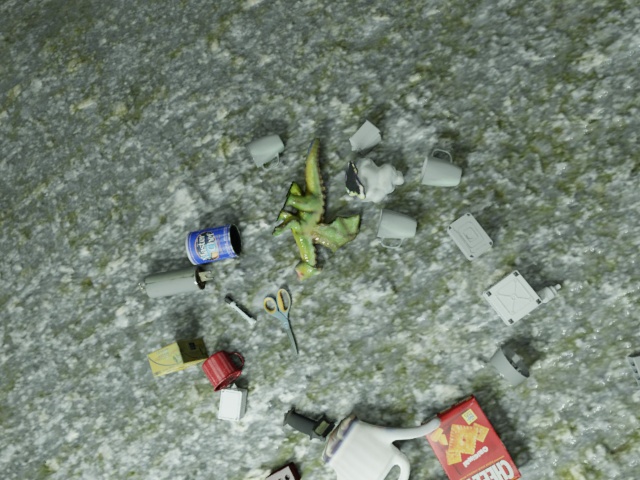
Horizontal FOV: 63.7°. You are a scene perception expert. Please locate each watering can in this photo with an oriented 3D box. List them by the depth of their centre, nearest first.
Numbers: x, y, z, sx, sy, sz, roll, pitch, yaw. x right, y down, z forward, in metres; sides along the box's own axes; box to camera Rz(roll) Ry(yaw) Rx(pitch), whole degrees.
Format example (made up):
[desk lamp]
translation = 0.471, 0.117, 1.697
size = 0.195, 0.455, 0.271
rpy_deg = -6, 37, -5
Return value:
[watering can]
translation = 0.144, 0.543, 1.344
size = 0.226, 0.104, 0.345
rpy_deg = 35, 100, 15

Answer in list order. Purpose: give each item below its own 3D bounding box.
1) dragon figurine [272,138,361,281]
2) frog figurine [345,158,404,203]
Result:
[dragon figurine]
translation = 0.005, -0.077, 1.523
size = 0.242, 0.122, 0.411
rpy_deg = 25, 87, -2
[frog figurine]
translation = 0.158, -0.180, 1.508
size = 0.160, 0.120, 0.139
rpy_deg = -14, 66, -27
